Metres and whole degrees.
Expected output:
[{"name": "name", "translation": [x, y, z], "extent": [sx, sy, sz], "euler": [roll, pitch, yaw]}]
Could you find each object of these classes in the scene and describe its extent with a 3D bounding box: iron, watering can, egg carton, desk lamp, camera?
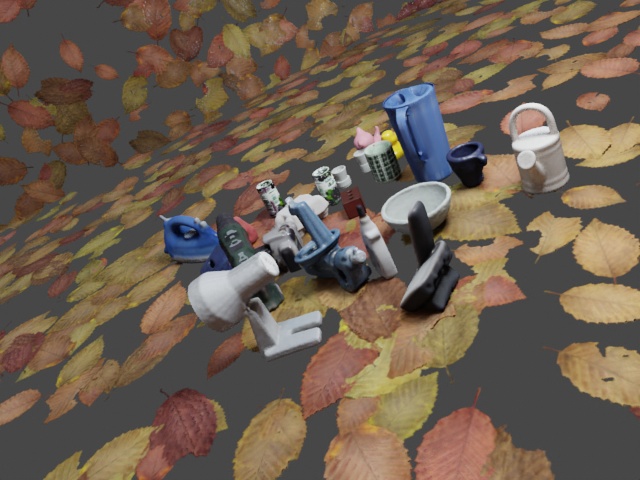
[{"name": "iron", "translation": [-0.370, -0.018, 1.686], "extent": [0.257, 0.142, 0.119], "euler": [-1, 37, 40]}, {"name": "watering can", "translation": [0.467, -0.200, 1.232], "extent": [0.100, 0.194, 0.173], "euler": [-17, 29, 18]}, {"name": "egg carton", "translation": [-0.050, -0.067, 1.578], "extent": [0.150, 0.069, 0.107], "euler": [-42, 31, -27]}, {"name": "desk lamp", "translation": [-0.127, 0.132, 1.141], "extent": [0.203, 0.214, 0.118], "euler": [-21, 28, 11]}, {"name": "camera", "translation": [-0.117, 0.022, 1.445], "extent": [0.136, 0.101, 0.143], "euler": [-22, 28, 8]}]

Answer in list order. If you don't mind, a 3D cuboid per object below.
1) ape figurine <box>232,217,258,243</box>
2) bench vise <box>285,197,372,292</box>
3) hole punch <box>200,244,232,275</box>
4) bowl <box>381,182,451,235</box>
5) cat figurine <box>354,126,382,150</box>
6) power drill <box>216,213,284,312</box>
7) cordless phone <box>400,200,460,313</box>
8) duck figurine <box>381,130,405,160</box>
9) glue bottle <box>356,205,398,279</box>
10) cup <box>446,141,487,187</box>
[{"name": "ape figurine", "translation": [-0.225, -0.026, 1.632], "extent": [0.076, 0.092, 0.077], "euler": [-22, 28, 9]}, {"name": "bench vise", "translation": [0.017, -0.003, 1.245], "extent": [0.206, 0.220, 0.122], "euler": [-4, 35, 36]}, {"name": "hole punch", "translation": [-0.264, 0.074, 1.491], "extent": [0.101, 0.091, 0.108], "euler": [-34, 28, -14]}, {"name": "bowl", "translation": [0.230, -0.061, 1.322], "extent": [0.167, 0.075, 0.167], "euler": [-20, 28, 12]}, {"name": "cat figurine", "translation": [0.152, -0.301, 1.759], "extent": [0.067, 0.118, 0.128], "euler": [5, 41, 45]}, {"name": "power drill", "translation": [-0.165, 0.057, 1.309], "extent": [0.075, 0.209, 0.229], "euler": [-30, 28, -7]}, {"name": "cordless phone", "translation": [0.185, 0.031, 1.080], "extent": [0.093, 0.185, 0.148], "euler": [-6, 34, 33]}, {"name": "duck figurine", "translation": [0.208, -0.285, 1.718], "extent": [0.105, 0.086, 0.077], "euler": [-39, 30, -24]}, {"name": "glue bottle", "translation": [0.112, -0.001, 1.211], "extent": [0.037, 0.173, 0.078], "euler": [-29, 28, -6]}, {"name": "cup", "translation": [0.369, -0.176, 1.381], "extent": [0.092, 0.095, 0.117], "euler": [-34, 28, -14]}]
